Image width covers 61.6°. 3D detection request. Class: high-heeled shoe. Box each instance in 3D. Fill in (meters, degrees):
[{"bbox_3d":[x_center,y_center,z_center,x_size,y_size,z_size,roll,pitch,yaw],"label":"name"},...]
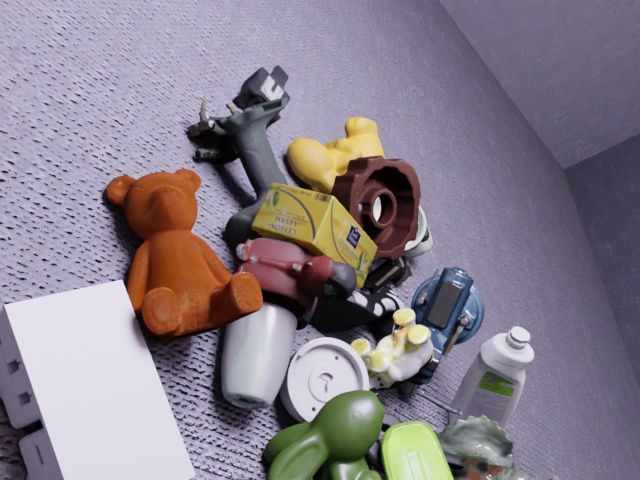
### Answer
[{"bbox_3d":[0.053,0.081,0.831,0.248,0.086,0.145,41,32,-32],"label":"high-heeled shoe"}]

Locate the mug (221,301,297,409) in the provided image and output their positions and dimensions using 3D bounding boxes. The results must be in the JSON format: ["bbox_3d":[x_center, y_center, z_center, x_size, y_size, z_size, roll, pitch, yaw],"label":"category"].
[{"bbox_3d":[-0.073,0.140,0.621,0.109,0.081,0.107,73,23,-53],"label":"mug"}]

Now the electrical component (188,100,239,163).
[{"bbox_3d":[-0.141,-0.152,0.760,0.102,0.045,0.078,-9,72,-56],"label":"electrical component"}]

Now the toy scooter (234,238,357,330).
[{"bbox_3d":[-0.051,0.049,0.641,0.135,0.184,0.075,21,62,-18],"label":"toy scooter"}]

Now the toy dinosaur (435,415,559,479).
[{"bbox_3d":[0.199,0.393,0.752,0.405,0.192,0.131,-28,126,-44],"label":"toy dinosaur"}]

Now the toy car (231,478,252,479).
[{"bbox_3d":[-0.064,0.285,0.496,0.103,0.109,0.161,-39,109,-75],"label":"toy car"}]

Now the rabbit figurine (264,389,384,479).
[{"bbox_3d":[0.017,0.249,0.599,0.159,0.121,0.170,4,91,-9],"label":"rabbit figurine"}]

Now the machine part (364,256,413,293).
[{"bbox_3d":[0.126,0.057,0.955,0.039,0.084,0.139,48,19,20],"label":"machine part"}]

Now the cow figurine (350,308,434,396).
[{"bbox_3d":[0.087,0.182,0.763,0.068,0.167,0.098,45,-15,49],"label":"cow figurine"}]

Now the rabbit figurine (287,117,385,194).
[{"bbox_3d":[0.020,-0.123,0.927,0.173,0.122,0.162,1,74,-39],"label":"rabbit figurine"}]

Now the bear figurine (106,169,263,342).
[{"bbox_3d":[-0.149,0.002,0.563,0.120,0.132,0.196,-7,77,-29],"label":"bear figurine"}]

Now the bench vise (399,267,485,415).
[{"bbox_3d":[0.206,0.153,0.914,0.240,0.129,0.223,8,94,-69],"label":"bench vise"}]

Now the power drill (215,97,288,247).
[{"bbox_3d":[-0.062,-0.093,0.770,0.232,0.086,0.207,-36,121,-52],"label":"power drill"}]

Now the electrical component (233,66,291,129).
[{"bbox_3d":[-0.091,-0.246,0.896,0.074,0.048,0.119,43,37,-28],"label":"electrical component"}]

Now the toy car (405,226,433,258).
[{"bbox_3d":[0.154,-0.059,1.071,0.056,0.073,0.201,-27,89,-54],"label":"toy car"}]

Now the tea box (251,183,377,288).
[{"bbox_3d":[-0.001,-0.002,0.704,0.169,0.098,0.068,43,67,-55],"label":"tea box"}]

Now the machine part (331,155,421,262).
[{"bbox_3d":[0.090,-0.050,0.860,0.179,0.056,0.179,-5,98,-42],"label":"machine part"}]
